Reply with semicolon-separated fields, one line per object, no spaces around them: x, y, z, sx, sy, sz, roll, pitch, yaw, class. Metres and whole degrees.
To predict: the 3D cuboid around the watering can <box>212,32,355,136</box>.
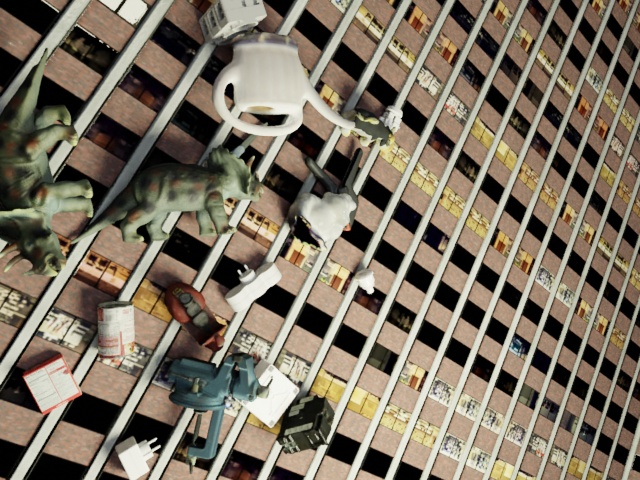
-0.076;-0.344;1.152;0.349;0.224;0.104;-5;3;-30;watering can

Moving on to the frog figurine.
0.004;-0.063;1.243;0.162;0.137;0.121;-51;10;-33;frog figurine
